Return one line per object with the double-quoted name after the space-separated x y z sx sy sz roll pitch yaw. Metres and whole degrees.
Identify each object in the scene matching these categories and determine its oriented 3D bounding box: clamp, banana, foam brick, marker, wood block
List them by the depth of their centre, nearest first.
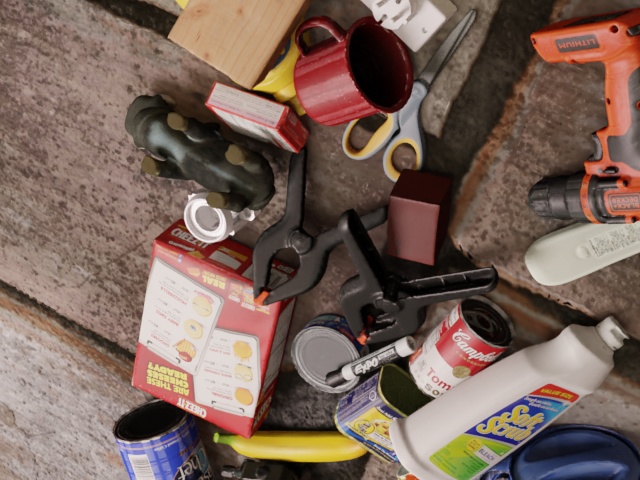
-0.040 -0.250 0.965 0.090 0.090 0.206 32 106 -3 "wood block"
0.099 -0.024 1.067 0.053 0.051 0.078 14 131 15 "foam brick"
0.065 0.047 1.092 0.164 0.036 0.210 27 147 -8 "clamp"
-0.007 0.001 1.116 0.120 0.039 0.171 27 96 13 "clamp"
0.053 0.134 1.155 0.121 0.020 0.020 -29 100 33 "marker"
-0.025 0.246 1.266 0.198 0.069 0.037 -4 82 22 "banana"

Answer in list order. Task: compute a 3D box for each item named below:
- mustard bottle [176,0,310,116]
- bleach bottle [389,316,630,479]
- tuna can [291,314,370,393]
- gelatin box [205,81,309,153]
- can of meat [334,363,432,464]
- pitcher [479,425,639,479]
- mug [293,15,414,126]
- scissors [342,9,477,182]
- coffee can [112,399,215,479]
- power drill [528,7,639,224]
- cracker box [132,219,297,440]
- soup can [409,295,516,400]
-0.065 -0.208 1.059 0.096 0.058 0.191 -30 100 24 "mustard bottle"
0.197 0.157 1.079 0.251 0.068 0.102 -39 126 16 "bleach bottle"
0.013 0.128 1.205 0.086 0.033 0.086 11 119 21 "tuna can"
-0.063 -0.125 1.088 0.089 0.073 0.030 21 82 20 "gelatin box"
0.079 0.195 1.182 0.102 0.057 0.084 36 128 -17 "can of meat"
0.269 0.326 1.129 0.149 0.144 0.243 -138 32 -60 "pitcher"
0.021 -0.164 1.012 0.082 0.093 0.117 -13 133 45 "mug"
0.104 -0.129 1.043 0.202 0.016 0.096 -36 97 35 "scissors"
-0.190 0.284 1.340 0.103 0.102 0.140 -4 112 27 "coffee can"
0.247 -0.103 0.948 0.185 0.057 0.187 -2 112 47 "power drill"
-0.121 0.103 1.235 0.164 0.072 0.214 23 123 14 "cracker box"
0.147 0.114 1.113 0.068 0.068 0.102 39 125 3 "soup can"
